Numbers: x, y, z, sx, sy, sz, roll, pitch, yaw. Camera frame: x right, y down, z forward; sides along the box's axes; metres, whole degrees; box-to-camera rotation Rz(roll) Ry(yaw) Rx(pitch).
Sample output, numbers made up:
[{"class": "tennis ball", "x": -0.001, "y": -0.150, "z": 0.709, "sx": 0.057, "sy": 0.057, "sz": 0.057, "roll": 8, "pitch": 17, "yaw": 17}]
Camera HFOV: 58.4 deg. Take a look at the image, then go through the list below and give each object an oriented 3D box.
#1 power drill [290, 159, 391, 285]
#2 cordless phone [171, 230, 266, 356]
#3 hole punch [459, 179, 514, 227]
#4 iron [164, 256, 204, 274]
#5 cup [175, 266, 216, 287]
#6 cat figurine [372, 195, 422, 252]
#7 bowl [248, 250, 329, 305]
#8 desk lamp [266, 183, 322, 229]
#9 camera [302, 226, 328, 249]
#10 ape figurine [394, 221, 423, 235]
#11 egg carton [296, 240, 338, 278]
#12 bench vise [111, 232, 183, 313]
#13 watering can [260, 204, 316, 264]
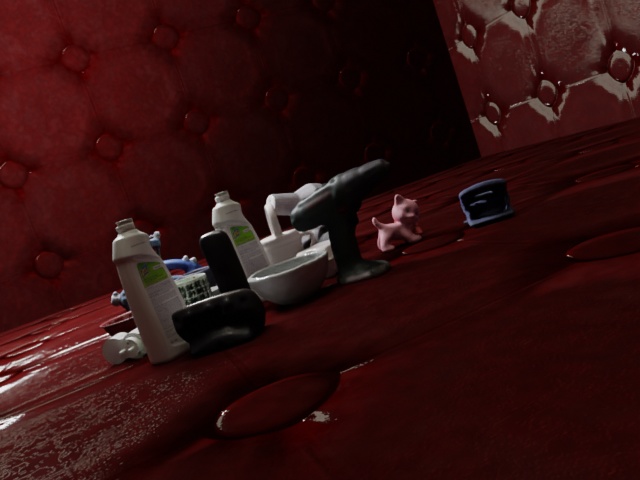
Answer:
[{"class": "power drill", "x": 0.060, "y": -0.028, "z": 1.111, "sx": 0.229, "sy": 0.208, "sz": 0.076, "roll": -16, "pitch": 7, "yaw": 27}, {"class": "cordless phone", "x": -0.182, "y": 0.085, "z": 0.950, "sx": 0.147, "sy": 0.185, "sz": 0.094, "roll": -19, "pitch": 6, "yaw": 2}, {"class": "hole punch", "x": 0.360, "y": -0.085, "z": 1.260, "sx": 0.108, "sy": 0.091, "sz": 0.101, "roll": -18, "pitch": 6, "yaw": 12}, {"class": "iron", "x": -0.428, "y": 0.117, "z": 1.678, "sx": 0.259, "sy": 0.141, "sz": 0.118, "roll": -21, "pitch": 6, "yaw": -15}, {"class": "cup", "x": -0.309, "y": 0.126, "z": 1.435, "sx": 0.118, "sy": 0.095, "sz": 0.091, "roll": -20, "pitch": 6, "yaw": -13}, {"class": "cat figurine", "x": 0.183, "y": -0.046, "z": 1.336, "sx": 0.128, "sy": 0.118, "sz": 0.067, "roll": -20, "pitch": 6, "yaw": -7}, {"class": "bowl", "x": -0.052, "y": 0.081, "z": 1.117, "sx": 0.167, "sy": 0.075, "sz": 0.167, "roll": -19, "pitch": 6, "yaw": 2}, {"class": "desk lamp", "x": -0.058, "y": -0.046, "z": 1.650, "sx": 0.204, "sy": 0.213, "sz": 0.117, "roll": -23, "pitch": 7, "yaw": -33}, {"class": "camera", "x": 0.014, "y": 0.005, "z": 1.495, "sx": 0.143, "sy": 0.101, "sz": 0.136, "roll": -22, "pitch": 6, "yaw": -27}, {"class": "ape figurine", "x": 0.215, "y": -0.054, "z": 1.436, "sx": 0.076, "sy": 0.092, "sz": 0.078, "roll": -15, "pitch": 7, "yaw": 36}, {"class": "egg carton", "x": 0.015, "y": 0.042, "z": 1.302, "sx": 0.107, "sy": 0.069, "sz": 0.151, "roll": -15, "pitch": 7, "yaw": 32}, {"class": "bench vise", "x": -0.447, "y": 0.100, "z": 1.506, "sx": 0.208, "sy": 0.220, "sz": 0.121, "roll": -23, "pitch": 7, "yaw": -35}, {"class": "watering can", "x": -0.101, "y": 0.010, "z": 1.356, "sx": 0.173, "sy": 0.194, "sz": 0.100, "roll": -22, "pitch": 7, "yaw": -27}]
